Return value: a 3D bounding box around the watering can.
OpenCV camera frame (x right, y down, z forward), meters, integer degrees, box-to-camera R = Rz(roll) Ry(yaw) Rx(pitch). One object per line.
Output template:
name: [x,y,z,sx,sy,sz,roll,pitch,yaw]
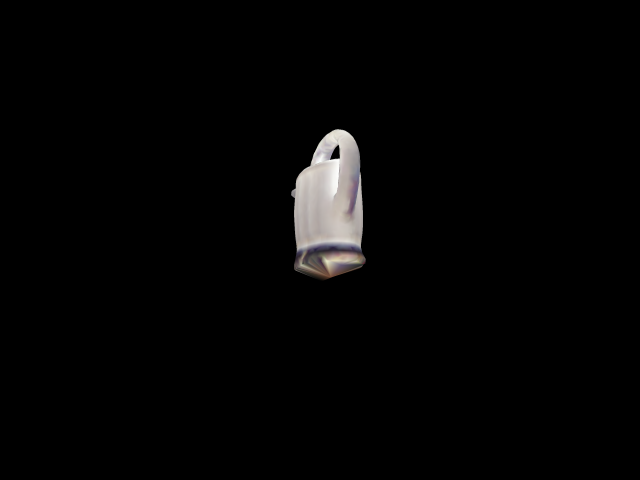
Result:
watering can: [0.003,-0.043,0.850,0.104,0.227,0.344,4,-14,-14]
